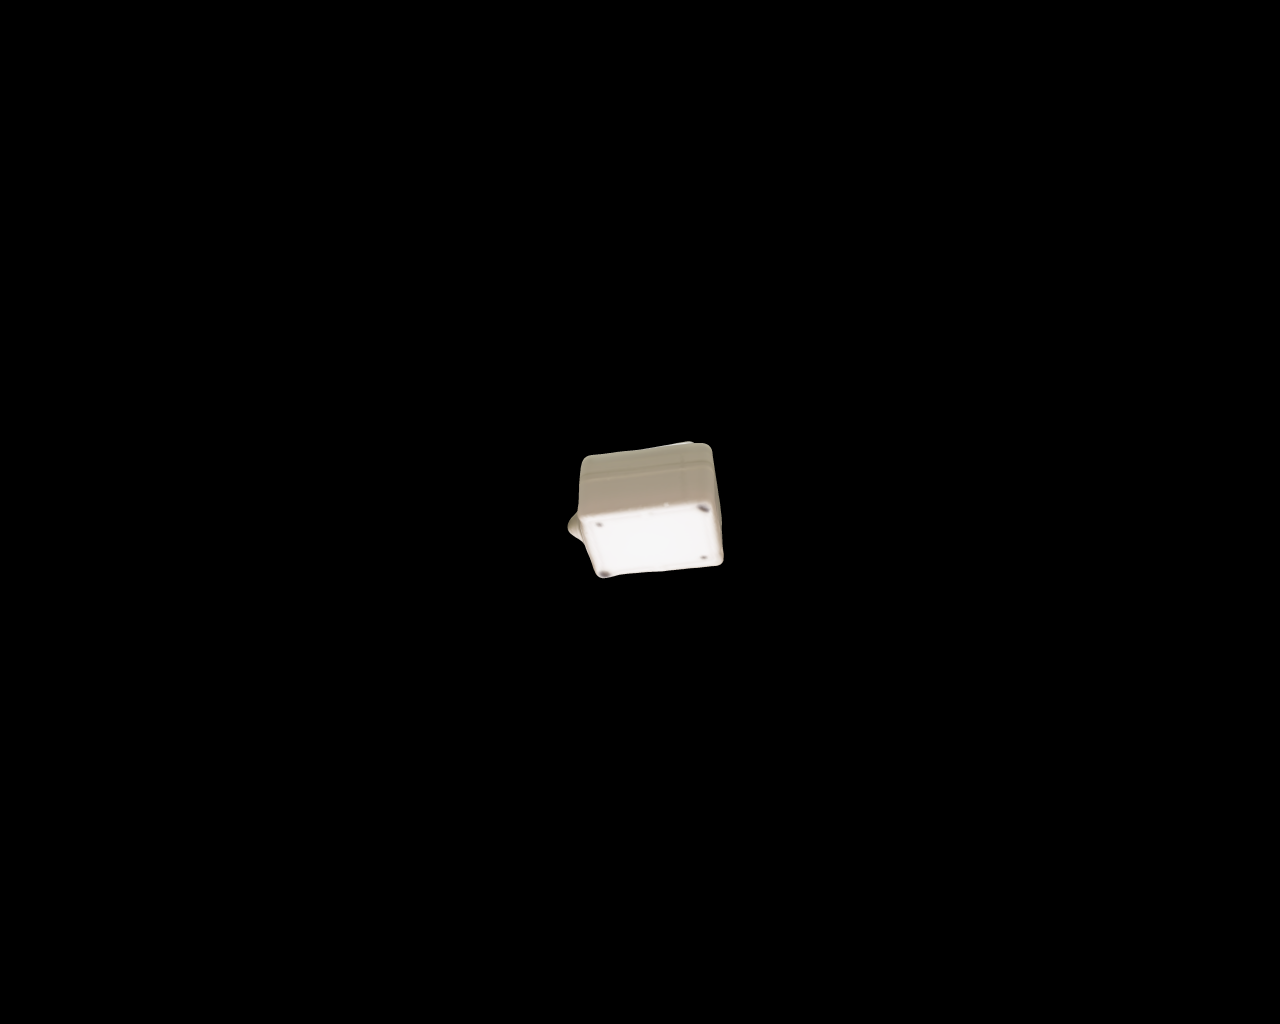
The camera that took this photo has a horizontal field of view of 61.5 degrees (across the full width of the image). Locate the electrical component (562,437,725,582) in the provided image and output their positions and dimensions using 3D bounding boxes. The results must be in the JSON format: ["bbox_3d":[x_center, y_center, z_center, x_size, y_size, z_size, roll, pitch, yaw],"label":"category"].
[{"bbox_3d":[0.001,-0.003,0.650,0.096,0.061,0.061,-6,-43,7],"label":"electrical component"}]
